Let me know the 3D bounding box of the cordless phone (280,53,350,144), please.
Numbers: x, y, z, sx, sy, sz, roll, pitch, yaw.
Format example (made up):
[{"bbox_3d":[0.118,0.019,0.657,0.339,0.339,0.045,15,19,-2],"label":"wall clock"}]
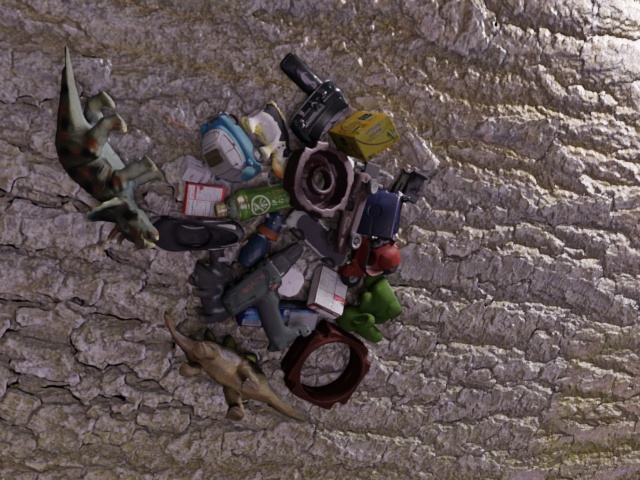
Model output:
[{"bbox_3d":[-0.037,-0.322,1.227,0.184,0.089,0.146,41,91,-13],"label":"cordless phone"}]

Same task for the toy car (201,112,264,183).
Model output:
[{"bbox_3d":[-0.202,-0.189,1.163,0.109,0.103,0.161,-18,112,27],"label":"toy car"}]

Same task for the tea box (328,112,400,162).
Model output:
[{"bbox_3d":[0.098,-0.241,1.236,0.098,0.170,0.068,-36,113,-9],"label":"tea box"}]

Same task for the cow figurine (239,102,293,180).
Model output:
[{"bbox_3d":[-0.102,-0.225,1.228,0.098,0.068,0.167,-38,114,-13],"label":"cow figurine"}]

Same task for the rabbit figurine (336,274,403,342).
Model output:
[{"bbox_3d":[0.125,0.194,1.392,0.170,0.159,0.121,-28,123,6],"label":"rabbit figurine"}]

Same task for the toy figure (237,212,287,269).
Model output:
[{"bbox_3d":[-0.138,-0.001,1.281,0.064,0.058,0.154,37,86,-30],"label":"toy figure"}]

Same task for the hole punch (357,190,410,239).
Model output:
[{"bbox_3d":[0.139,-0.064,1.318,0.142,0.092,0.115,10,109,19],"label":"hole punch"}]

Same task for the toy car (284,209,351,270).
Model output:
[{"bbox_3d":[-0.003,-0.004,1.329,0.201,0.056,0.073,43,81,-25],"label":"toy car"}]

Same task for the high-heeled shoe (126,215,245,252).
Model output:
[{"bbox_3d":[-0.293,-0.004,1.176,0.249,0.145,0.086,-10,107,-19],"label":"high-heeled shoe"}]

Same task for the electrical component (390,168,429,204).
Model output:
[{"bbox_3d":[0.217,-0.119,1.364,0.047,0.075,0.119,23,92,-23],"label":"electrical component"}]

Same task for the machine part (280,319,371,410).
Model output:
[{"bbox_3d":[0.016,0.329,1.412,0.201,0.087,0.201,32,92,-26],"label":"machine part"}]

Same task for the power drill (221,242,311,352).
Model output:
[{"bbox_3d":[-0.098,0.142,1.259,0.232,0.086,0.207,-30,107,-15],"label":"power drill"}]

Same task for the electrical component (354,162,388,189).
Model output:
[{"bbox_3d":[0.123,-0.161,1.347,0.094,0.021,0.063,16,99,-24],"label":"electrical component"}]

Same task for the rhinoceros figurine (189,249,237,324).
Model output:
[{"bbox_3d":[-0.248,0.107,1.262,0.112,0.073,0.190,-7,107,-17],"label":"rhinoceros figurine"}]

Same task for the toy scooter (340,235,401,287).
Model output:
[{"bbox_3d":[0.130,0.035,1.355,0.184,0.075,0.135,-20,124,-27],"label":"toy scooter"}]

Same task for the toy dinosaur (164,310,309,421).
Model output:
[{"bbox_3d":[-0.190,0.320,1.268,0.105,0.199,0.471,-43,104,6],"label":"toy dinosaur"}]

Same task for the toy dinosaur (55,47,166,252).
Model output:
[{"bbox_3d":[-0.456,-0.162,1.096,0.192,0.131,0.404,-35,107,-8],"label":"toy dinosaur"}]

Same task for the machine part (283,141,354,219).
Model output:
[{"bbox_3d":[-0.003,-0.135,1.227,0.179,0.056,0.179,-2,93,-39],"label":"machine part"}]

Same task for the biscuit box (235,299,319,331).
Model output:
[{"bbox_3d":[-0.108,0.183,1.339,0.203,0.063,0.059,8,103,-21],"label":"biscuit box"}]

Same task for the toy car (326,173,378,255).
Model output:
[{"bbox_3d":[0.072,-0.066,1.275,0.053,0.089,0.202,26,81,-49],"label":"toy car"}]
